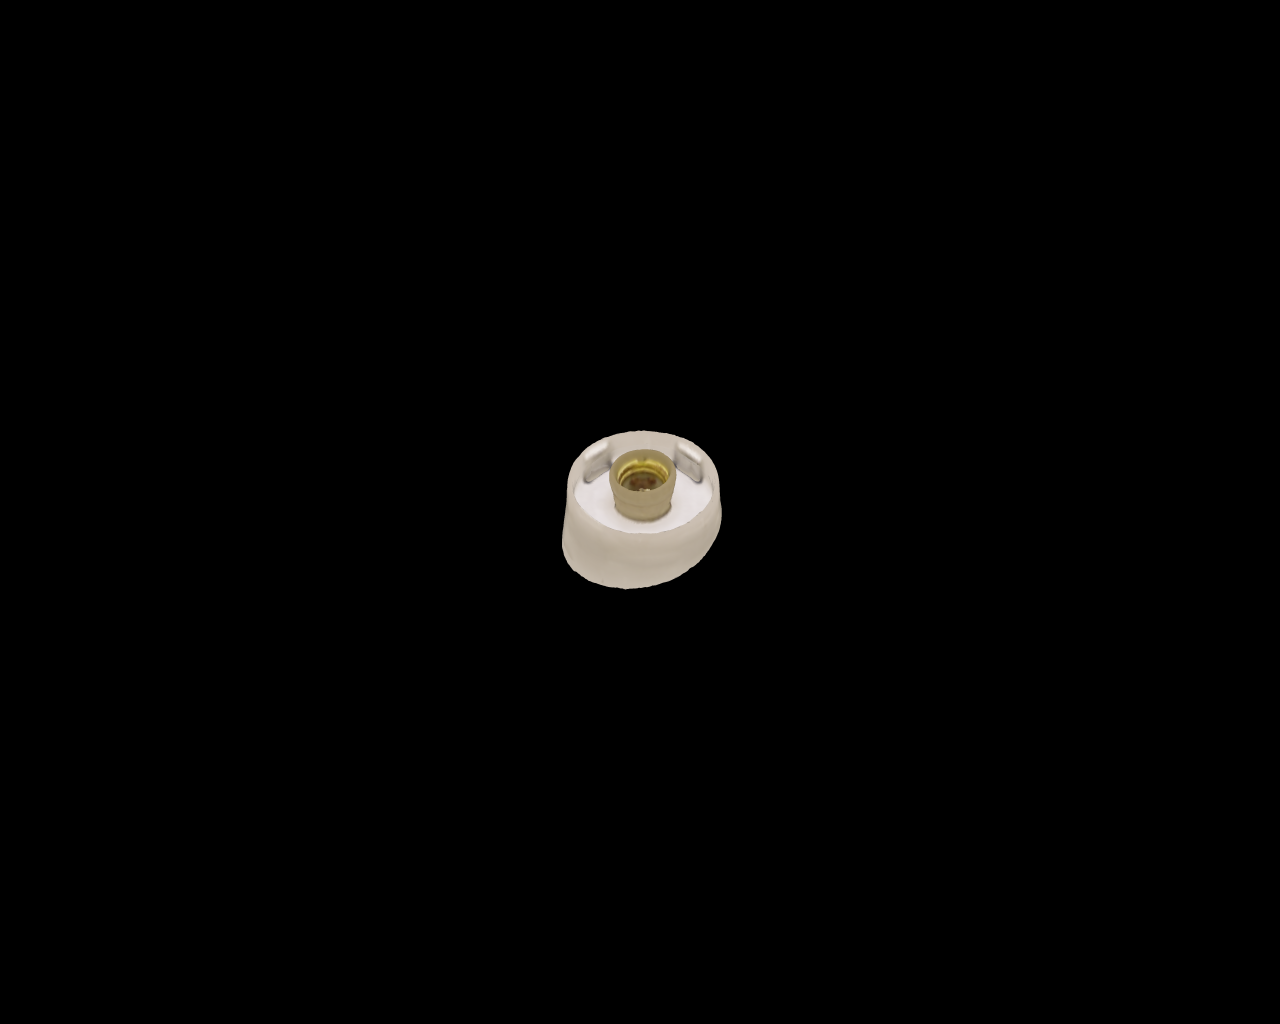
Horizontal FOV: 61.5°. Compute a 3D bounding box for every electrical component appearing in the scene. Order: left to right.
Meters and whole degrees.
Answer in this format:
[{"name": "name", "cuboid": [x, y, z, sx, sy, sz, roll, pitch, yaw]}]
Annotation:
[{"name": "electrical component", "cuboid": [0.001, -0.003, 0.650, 0.099, 0.099, 0.064, 0, -45, 0]}]
